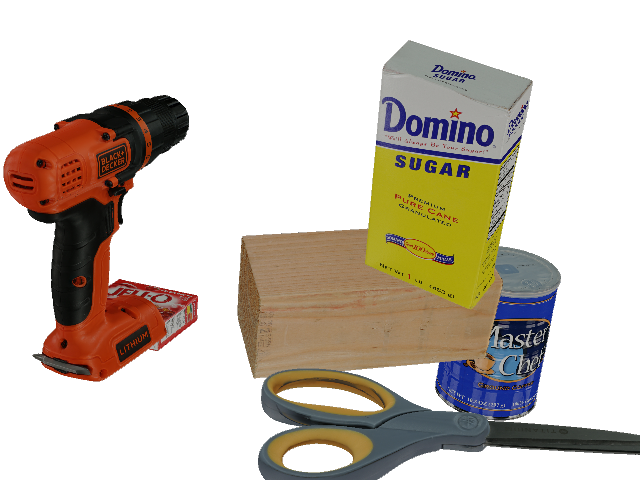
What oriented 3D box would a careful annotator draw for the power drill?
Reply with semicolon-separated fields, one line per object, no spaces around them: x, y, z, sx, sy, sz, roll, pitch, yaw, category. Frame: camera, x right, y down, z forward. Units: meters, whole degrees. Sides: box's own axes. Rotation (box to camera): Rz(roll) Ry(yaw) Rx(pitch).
-0.154;-0.006;0.787;0.057;0.188;0.184;11;24;26;power drill

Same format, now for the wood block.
0.038;0.050;0.920;0.206;0.090;0.091;-3;35;-14;wood block

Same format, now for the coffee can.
0.172;0.089;1.046;0.103;0.140;0.103;4;24;-2;coffee can

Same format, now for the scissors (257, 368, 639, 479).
0.058;0.101;0.510;0.202;0.016;0.096;11;31;20;scissors

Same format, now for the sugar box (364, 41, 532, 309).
0.084;-0.042;0.739;0.093;0.176;0.048;22;47;22;sugar box

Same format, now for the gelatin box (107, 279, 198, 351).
-0.169;0.066;0.983;0.089;0.030;0.073;11;22;21;gelatin box
